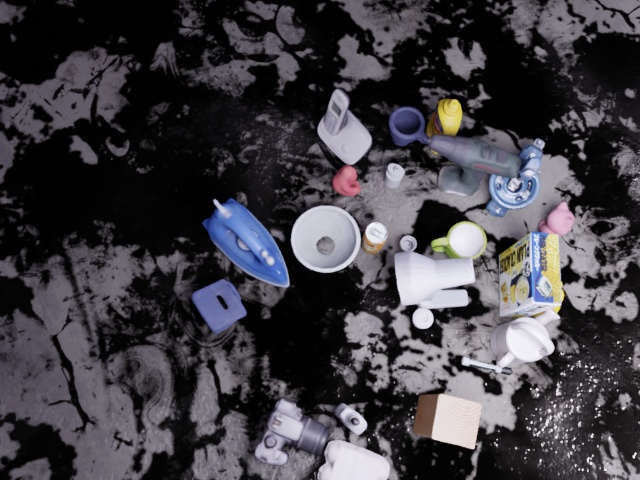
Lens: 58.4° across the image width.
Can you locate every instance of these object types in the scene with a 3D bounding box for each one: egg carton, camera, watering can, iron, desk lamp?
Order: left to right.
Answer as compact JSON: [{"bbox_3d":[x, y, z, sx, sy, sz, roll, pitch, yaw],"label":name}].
[{"bbox_3d":[-0.164,0.006,1.350,0.258,0.141,0.119,44,78,9],"label":"iron"},{"bbox_3d":[-0.057,0.435,1.259,0.136,0.101,0.143,22,75,4],"label":"camera"},{"bbox_3d":[0.075,0.510,1.260,0.150,0.069,0.107,18,75,3],"label":"egg carton"},{"bbox_3d":[0.258,0.090,1.307,0.203,0.213,0.118,-4,75,-3],"label":"desk lamp"},{"bbox_3d":[0.465,0.219,1.290,0.101,0.194,0.173,24,75,5],"label":"watering can"}]

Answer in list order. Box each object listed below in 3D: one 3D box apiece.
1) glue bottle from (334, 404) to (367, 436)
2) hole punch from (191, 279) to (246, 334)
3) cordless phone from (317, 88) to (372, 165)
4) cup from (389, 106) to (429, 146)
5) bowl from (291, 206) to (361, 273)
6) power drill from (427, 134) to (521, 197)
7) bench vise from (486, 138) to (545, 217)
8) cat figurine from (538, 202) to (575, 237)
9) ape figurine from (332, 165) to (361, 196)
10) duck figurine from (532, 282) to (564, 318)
[{"bbox_3d":[0.070,0.390,1.239,0.078,0.173,0.037,40,77,9],"label":"glue bottle"},{"bbox_3d":[-0.234,0.150,1.334,0.101,0.091,0.108,-34,78,-10],"label":"hole punch"},{"bbox_3d":[0.066,-0.282,1.415,0.094,0.185,0.147,-43,80,-12],"label":"cordless phone"},{"bbox_3d":[0.226,-0.274,1.466,0.117,0.095,0.092,39,77,8],"label":"cup"},{"bbox_3d":[0.013,0.005,1.392,0.167,0.075,0.167,1,75,-2],"label":"bowl"},{"bbox_3d":[0.354,-0.180,1.387,0.229,0.208,0.076,10,75,1],"label":"power drill"},{"bbox_3d":[0.483,-0.174,1.384,0.121,0.220,0.207,15,75,2],"label":"bench vise"},{"bbox_3d":[0.572,-0.025,1.400,0.067,0.118,0.128,36,77,8],"label":"cat figurine"},{"bbox_3d":[0.069,-0.155,1.429,0.076,0.092,0.078,2,75,-1],"label":"ape figurine"},{"bbox_3d":[0.549,0.142,1.370,0.077,0.086,0.105,24,75,5],"label":"duck figurine"}]
